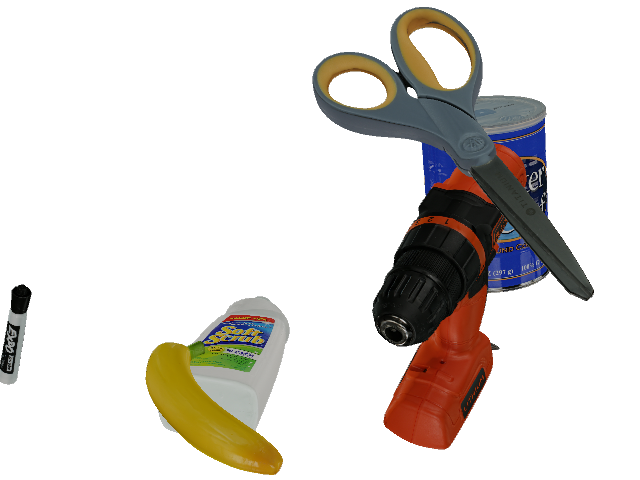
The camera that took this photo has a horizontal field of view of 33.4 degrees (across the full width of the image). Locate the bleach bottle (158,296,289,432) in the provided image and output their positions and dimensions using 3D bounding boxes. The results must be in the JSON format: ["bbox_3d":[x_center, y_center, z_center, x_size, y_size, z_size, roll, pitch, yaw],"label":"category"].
[{"bbox_3d":[-0.092,0.118,1.127,0.102,0.068,0.250,7,20,4],"label":"bleach bottle"}]

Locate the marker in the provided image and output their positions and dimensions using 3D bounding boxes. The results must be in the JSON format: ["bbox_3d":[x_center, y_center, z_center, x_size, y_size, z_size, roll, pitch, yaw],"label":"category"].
[{"bbox_3d":[-0.302,0.093,1.056,0.020,0.121,0.020,13,33,-9],"label":"marker"}]

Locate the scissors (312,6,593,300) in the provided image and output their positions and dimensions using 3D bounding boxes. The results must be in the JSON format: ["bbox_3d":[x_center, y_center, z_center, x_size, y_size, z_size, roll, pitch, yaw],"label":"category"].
[{"bbox_3d":[0.052,-0.042,0.504,0.096,0.202,0.016,-13,-41,2],"label":"scissors"}]

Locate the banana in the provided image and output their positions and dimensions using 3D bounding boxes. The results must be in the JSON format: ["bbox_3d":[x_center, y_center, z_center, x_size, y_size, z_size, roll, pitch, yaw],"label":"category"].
[{"bbox_3d":[-0.096,0.126,0.844,0.069,0.037,0.198,-9,28,-22],"label":"banana"}]

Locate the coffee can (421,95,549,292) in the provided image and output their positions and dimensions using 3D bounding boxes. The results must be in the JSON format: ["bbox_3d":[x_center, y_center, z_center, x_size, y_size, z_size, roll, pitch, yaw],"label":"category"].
[{"bbox_3d":[0.138,-0.040,0.889,0.103,0.140,0.103,-6,20,2],"label":"coffee can"}]

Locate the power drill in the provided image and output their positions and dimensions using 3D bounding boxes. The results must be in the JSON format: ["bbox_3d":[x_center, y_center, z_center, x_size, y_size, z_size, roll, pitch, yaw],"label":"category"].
[{"bbox_3d":[0.082,0.052,0.709,0.057,0.188,0.184,21,45,20],"label":"power drill"}]
